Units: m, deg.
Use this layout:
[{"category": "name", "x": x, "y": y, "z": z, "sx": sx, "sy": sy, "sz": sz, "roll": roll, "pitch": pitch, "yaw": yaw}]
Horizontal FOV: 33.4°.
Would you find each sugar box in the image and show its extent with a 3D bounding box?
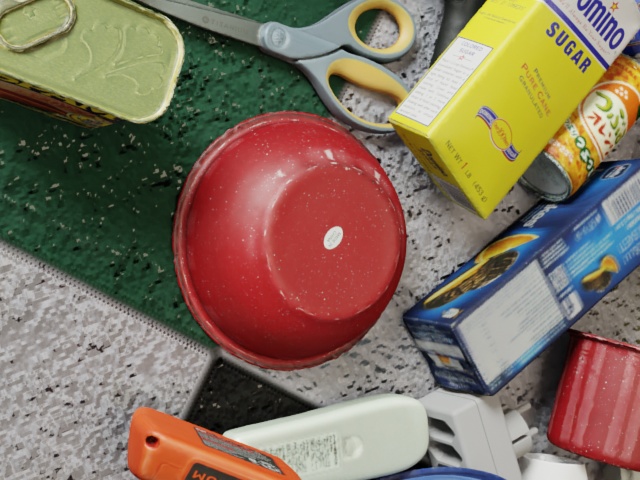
[{"category": "sugar box", "x": 0.129, "y": -0.109, "z": 0.680, "sx": 0.176, "sy": 0.048, "sz": 0.093, "roll": -49, "pitch": 134, "yaw": -6}]

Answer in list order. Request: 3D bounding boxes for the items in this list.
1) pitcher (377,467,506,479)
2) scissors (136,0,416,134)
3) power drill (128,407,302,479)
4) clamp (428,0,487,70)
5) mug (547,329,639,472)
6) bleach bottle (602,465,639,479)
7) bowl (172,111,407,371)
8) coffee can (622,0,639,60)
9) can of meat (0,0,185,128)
[{"category": "pitcher", "x": 0.090, "y": 0.272, "z": 0.644, "sx": 0.144, "sy": 0.149, "sz": 0.243, "roll": -16, "pitch": 105, "yaw": -16}, {"category": "scissors", "x": -0.015, "y": -0.136, "z": 0.655, "sx": 0.201, "sy": 0.016, "sz": 0.096, "roll": 30, "pitch": 76, "yaw": -26}, {"category": "power drill", "x": -0.101, "y": 0.190, "z": 0.574, "sx": 0.184, "sy": 0.057, "sz": 0.187, "roll": 23, "pitch": 91, "yaw": -19}, {"category": "clamp", "x": 0.115, "y": -0.170, "z": 0.696, "sx": 0.120, "sy": 0.039, "sz": 0.171, "roll": -21, "pitch": 121, "yaw": -35}, {"category": "mug", "x": 0.211, "y": 0.113, "z": 0.750, "sx": 0.117, "sy": 0.093, "sz": 0.081, "roll": 17, "pitch": 87, "yaw": -62}, {"category": "bleach bottle", "x": 0.329, "y": 0.201, "z": 0.804, "sx": 0.250, "sy": 0.068, "sz": 0.103, "roll": 10, "pitch": 120, "yaw": -12}, {"category": "bowl", "x": -0.004, "y": 0.001, "z": 0.641, "sx": 0.161, "sy": 0.055, "sz": 0.162, "roll": 0, "pitch": 90, "yaw": -29}, {"category": "coffee can", "x": 0.235, "y": -0.210, "z": 0.741, "sx": 0.102, "sy": 0.103, "sz": 0.140, "roll": -29, "pitch": 105, "yaw": -25}, {"category": "can of meat", "x": -0.134, "y": -0.096, "z": 0.551, "sx": 0.102, "sy": 0.084, "sz": 0.057, "roll": 19, "pitch": 82, "yaw": -28}]
